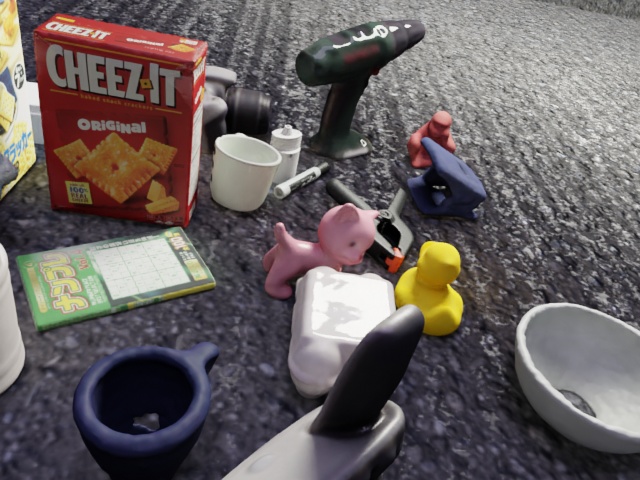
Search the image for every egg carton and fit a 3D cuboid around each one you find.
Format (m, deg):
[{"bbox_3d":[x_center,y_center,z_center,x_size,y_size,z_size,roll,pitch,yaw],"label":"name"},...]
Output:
[{"bbox_3d":[0.024,0.090,0.558,0.107,0.069,0.150,9,36,-5],"label":"egg carton"}]

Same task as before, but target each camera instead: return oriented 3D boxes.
[{"bbox_3d":[-0.144,-0.204,0.879,0.137,0.101,0.143,7,36,-8],"label":"camera"}]

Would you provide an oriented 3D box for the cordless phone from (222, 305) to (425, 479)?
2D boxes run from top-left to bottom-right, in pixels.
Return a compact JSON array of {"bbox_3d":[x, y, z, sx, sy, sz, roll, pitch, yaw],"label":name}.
[{"bbox_3d":[0.003,0.128,0.399,0.094,0.185,0.148,34,40,27],"label":"cordless phone"}]

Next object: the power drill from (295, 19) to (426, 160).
[{"bbox_3d":[0.057,-0.238,0.897,0.230,0.208,0.075,-18,46,-36],"label":"power drill"}]

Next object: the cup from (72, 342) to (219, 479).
[{"bbox_3d":[-0.122,0.134,0.429,0.091,0.095,0.118,29,38,21],"label":"cup"}]

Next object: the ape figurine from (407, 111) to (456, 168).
[{"bbox_3d":[0.189,-0.169,0.944,0.077,0.092,0.076,21,36,11],"label":"ape figurine"}]

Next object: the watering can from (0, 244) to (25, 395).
[{"bbox_3d":[-0.285,0.037,0.424,0.101,0.194,0.172,-7,40,-26],"label":"watering can"}]

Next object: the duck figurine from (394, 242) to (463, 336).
[{"bbox_3d":[0.129,0.046,0.637,0.077,0.086,0.104,5,36,-10],"label":"duck figurine"}]

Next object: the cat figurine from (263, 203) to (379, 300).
[{"bbox_3d":[0.006,0.002,0.630,0.128,0.118,0.067,0,37,-17],"label":"cat figurine"}]

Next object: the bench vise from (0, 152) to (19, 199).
[{"bbox_3d":[-0.388,-0.061,0.504,0.121,0.220,0.208,21,36,12],"label":"bench vise"}]

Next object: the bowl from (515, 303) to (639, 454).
[{"bbox_3d":[0.260,0.143,0.556,0.167,0.075,0.167,9,36,-6],"label":"bowl"}]

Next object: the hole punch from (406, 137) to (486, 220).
[{"bbox_3d":[0.191,-0.093,0.843,0.101,0.091,0.108,4,37,-13],"label":"hole punch"}]
